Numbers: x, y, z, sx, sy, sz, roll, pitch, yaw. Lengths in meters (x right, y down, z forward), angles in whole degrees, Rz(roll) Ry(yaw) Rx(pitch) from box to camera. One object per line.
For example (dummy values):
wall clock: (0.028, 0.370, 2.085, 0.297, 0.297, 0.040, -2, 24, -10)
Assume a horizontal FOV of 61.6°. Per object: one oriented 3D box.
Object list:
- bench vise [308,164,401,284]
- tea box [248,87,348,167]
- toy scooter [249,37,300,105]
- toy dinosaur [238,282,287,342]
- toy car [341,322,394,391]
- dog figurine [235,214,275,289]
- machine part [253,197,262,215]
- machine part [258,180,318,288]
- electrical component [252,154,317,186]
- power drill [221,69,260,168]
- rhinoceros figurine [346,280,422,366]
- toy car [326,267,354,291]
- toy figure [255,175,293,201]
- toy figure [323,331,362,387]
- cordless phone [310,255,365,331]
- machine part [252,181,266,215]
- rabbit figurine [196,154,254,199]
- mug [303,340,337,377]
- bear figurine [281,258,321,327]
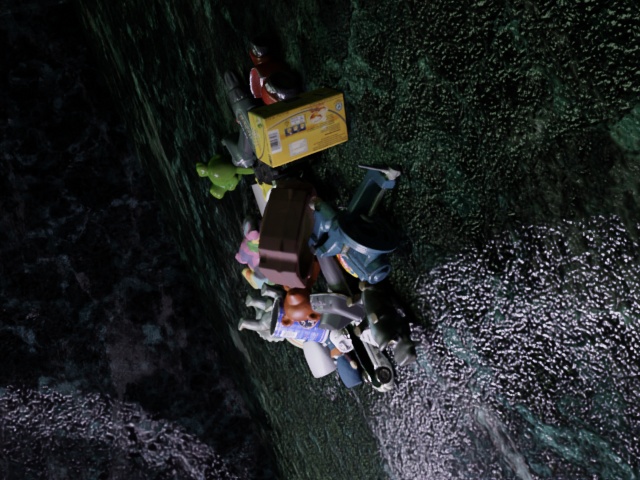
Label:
bench vise: (0.073, -0.048, 0.988, 0.224, 0.129, 0.240, 59, 137, 40)
tea box: (-0.037, -0.211, 0.993, 0.068, 0.170, 0.098, 34, 140, 49)
toy scooter: (-0.106, -0.330, 1.151, 0.184, 0.075, 0.135, 61, 156, 22)
toy dinosaur: (-0.111, 0.214, 1.603, 0.405, 0.192, 0.131, -27, 52, 53)
toy car: (0.113, 0.258, 1.252, 0.073, 0.056, 0.201, -30, 85, 60)
dog figurine: (-0.175, 0.029, 1.597, 0.191, 0.108, 0.219, 60, 153, 17)
machine part: (-0.139, -0.073, 1.474, 0.039, 0.084, 0.138, -2, 127, 30)
machine part: (-0.062, -0.010, 1.126, 0.201, 0.087, 0.201, 65, -144, -71)
electrical component: (-0.078, -0.171, 1.185, 0.058, 0.115, 0.134, 67, 159, -5)
power drill: (-0.196, -0.295, 1.387, 0.232, 0.086, 0.207, 60, 149, 9)
rhinoceros figurine: (0.128, 0.162, 1.065, 0.073, 0.112, 0.190, -54, 44, 31)
toy car: (0.039, 0.128, 1.295, 0.089, 0.053, 0.201, 44, 147, 37)
toy figure: (-0.092, -0.108, 1.321, 0.089, 0.082, 0.180, -2, 103, 46)
toy figure: (0.059, 0.308, 1.409, 0.154, 0.064, 0.057, 65, -165, 17)
cordless phone: (0.016, 0.102, 1.186, 0.184, 0.089, 0.147, 67, 157, -3)
machine part: (-0.118, -0.079, 1.406, 0.079, 0.079, 0.243, 6, 117, 64)
rabbit figurine: (-0.262, -0.191, 1.515, 0.170, 0.159, 0.121, -143, 31, -82)
mug: (0.005, 0.316, 1.503, 0.109, 0.081, 0.107, -30, 90, 39)
bear figurine: (-0.062, 0.106, 1.333, 0.131, 0.120, 0.196, 56, -151, -51)
